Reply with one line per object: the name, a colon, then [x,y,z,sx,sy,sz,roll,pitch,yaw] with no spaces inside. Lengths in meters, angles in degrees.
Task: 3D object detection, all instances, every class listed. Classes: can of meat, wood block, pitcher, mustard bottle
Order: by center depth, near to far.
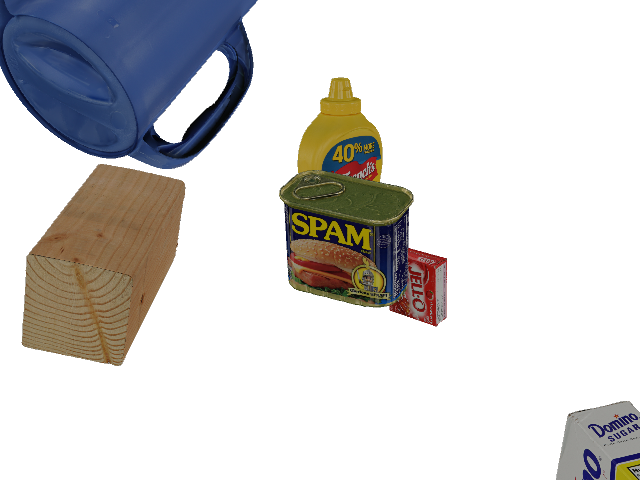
can of meat: [0.020,0.000,0.841,0.102,0.084,0.057,13,35,24]
pitcher: [-0.125,-0.181,0.861,0.145,0.149,0.242,18,53,27]
wood block: [-0.191,0.015,0.970,0.090,0.091,0.206,12,25,0]
mustard bottle: [0.021,-0.068,1.077,0.096,0.192,0.058,-13,20,-36]

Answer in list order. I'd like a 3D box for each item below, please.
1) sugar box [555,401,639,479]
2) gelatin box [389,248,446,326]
sugar box: [0.172,0.164,0.502,0.048,0.093,0.176,-9,28,-21]
gelatin box: [0.123,0.057,1.354,0.073,0.089,0.030,17,34,35]
